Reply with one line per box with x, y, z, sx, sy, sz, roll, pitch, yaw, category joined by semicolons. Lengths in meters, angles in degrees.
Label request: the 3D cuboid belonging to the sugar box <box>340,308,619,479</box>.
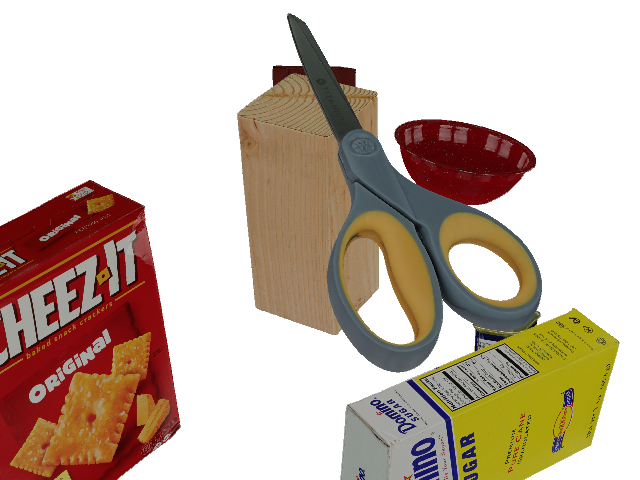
0.095;0.112;0.638;0.175;0.093;0.048;-21;41;-30;sugar box

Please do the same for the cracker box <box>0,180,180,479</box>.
-0.188;0.090;0.764;0.072;0.214;0.163;22;40;34;cracker box

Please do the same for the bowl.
0.158;-0.084;1.207;0.162;0.055;0.162;8;26;-4;bowl

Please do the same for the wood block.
-0.006;-0.031;0.952;0.091;0.206;0.090;17;39;27;wood block

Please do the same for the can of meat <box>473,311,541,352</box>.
0.206;0.126;1.190;0.058;0.084;0.101;8;14;25;can of meat

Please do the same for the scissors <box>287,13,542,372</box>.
0.037;-0.031;0.465;0.096;0.202;0.016;3;-40;-9;scissors

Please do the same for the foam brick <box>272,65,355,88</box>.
-0.007;-0.158;1.131;0.078;0.051;0.053;-2;12;-19;foam brick
